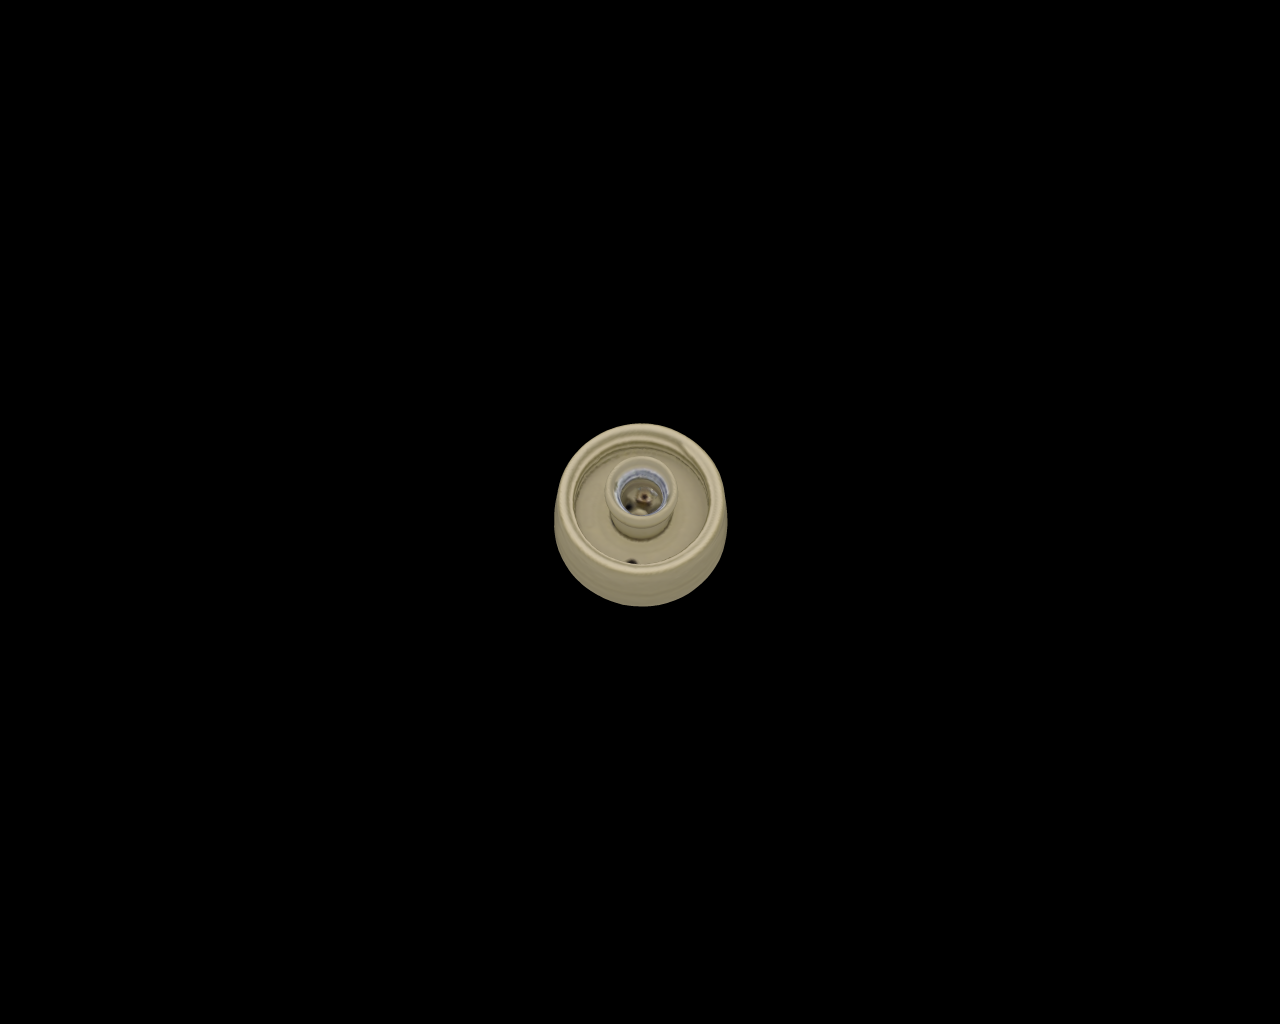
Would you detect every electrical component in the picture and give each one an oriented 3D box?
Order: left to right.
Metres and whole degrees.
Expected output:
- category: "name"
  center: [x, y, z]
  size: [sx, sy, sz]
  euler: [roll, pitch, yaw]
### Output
- category: "electrical component"
  center: [0.001, -0.003, 0.650]
  size: [0.108, 0.108, 0.060]
  euler: [0, -24, 0]
